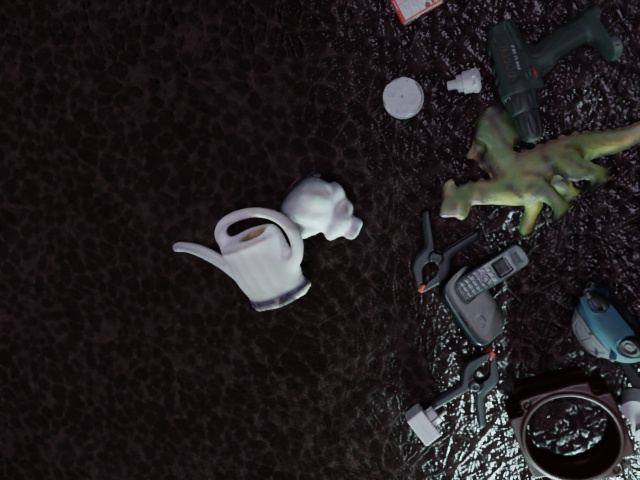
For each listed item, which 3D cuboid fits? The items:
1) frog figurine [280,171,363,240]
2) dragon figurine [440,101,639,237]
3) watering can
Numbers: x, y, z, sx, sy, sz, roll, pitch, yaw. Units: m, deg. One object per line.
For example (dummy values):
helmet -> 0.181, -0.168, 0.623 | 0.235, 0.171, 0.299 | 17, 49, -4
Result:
frog figurine -> 0.003, -0.053, 1.045 | 0.138, 0.121, 0.161 | -45, 75, -4
dragon figurine -> 0.396, -0.163, 0.955 | 0.409, 0.122, 0.244 | -43, 79, 6
watering can -> -0.159, 0.048, 1.101 | 0.345, 0.106, 0.222 | -17, 107, 37
